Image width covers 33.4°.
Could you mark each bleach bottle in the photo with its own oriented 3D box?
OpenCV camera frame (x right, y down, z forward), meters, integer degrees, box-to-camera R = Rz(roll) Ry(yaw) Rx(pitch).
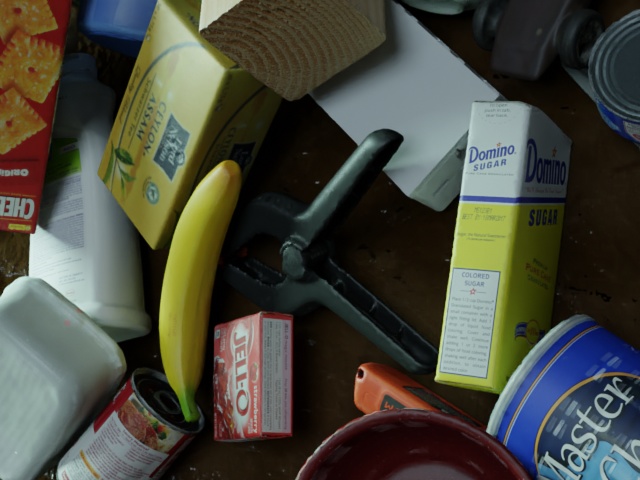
[{"bbox_3d":[-0.195,-0.040,0.892,0.103,0.068,0.251,-14,70,30],"label":"bleach bottle"}]

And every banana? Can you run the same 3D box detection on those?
[{"bbox_3d":[-0.089,0.032,0.794,0.070,0.037,0.198,24,110,47],"label":"banana"}]

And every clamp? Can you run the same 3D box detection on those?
[{"bbox_3d":[-0.005,0.001,0.754,0.210,0.036,0.164,8,109,44],"label":"clamp"}]

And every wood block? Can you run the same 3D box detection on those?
[{"bbox_3d":[-0.017,-0.212,0.746,0.091,0.090,0.206,-29,44,33],"label":"wood block"}]

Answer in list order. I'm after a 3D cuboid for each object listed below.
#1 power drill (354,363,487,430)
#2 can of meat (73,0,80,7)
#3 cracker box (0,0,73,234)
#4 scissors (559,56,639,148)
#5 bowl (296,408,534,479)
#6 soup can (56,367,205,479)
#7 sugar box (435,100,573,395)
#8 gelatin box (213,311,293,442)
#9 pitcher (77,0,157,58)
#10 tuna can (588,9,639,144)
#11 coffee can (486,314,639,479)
[{"bbox_3d":[0.023,0.181,0.717,0.185,0.057,0.188,29,97,29],"label":"power drill"},{"bbox_3d":[-0.203,-0.266,0.951,0.102,0.057,0.084,-46,63,15],"label":"can of meat"},{"bbox_3d":[-0.265,-0.134,0.880,0.164,0.072,0.214,42,122,58],"label":"cracker box"},{"bbox_3d":[0.209,-0.037,0.676,0.202,0.016,0.096,36,98,32],"label":"scissors"},{"bbox_3d":[0.061,0.179,0.631,0.162,0.055,0.162,-1,86,19],"label":"bowl"},{"bbox_3d":[-0.145,0.157,0.815,0.102,0.068,0.069,-49,60,13],"label":"soup can"},{"bbox_3d":[0.120,0.009,0.674,0.048,0.093,0.176,7,83,31],"label":"sugar box"},{"bbox_3d":[-0.050,0.100,0.775,0.073,0.030,0.089,-20,67,56],"label":"gelatin box"},{"bbox_3d":[-0.127,-0.272,0.860,0.149,0.144,0.243,13,89,33],"label":"pitcher"},{"bbox_3d":[0.213,-0.102,0.666,0.086,0.033,0.086,-10,63,19],"label":"tuna can"},{"bbox_3d":[0.181,0.122,0.606,0.140,0.102,0.103,35,98,31],"label":"coffee can"}]
